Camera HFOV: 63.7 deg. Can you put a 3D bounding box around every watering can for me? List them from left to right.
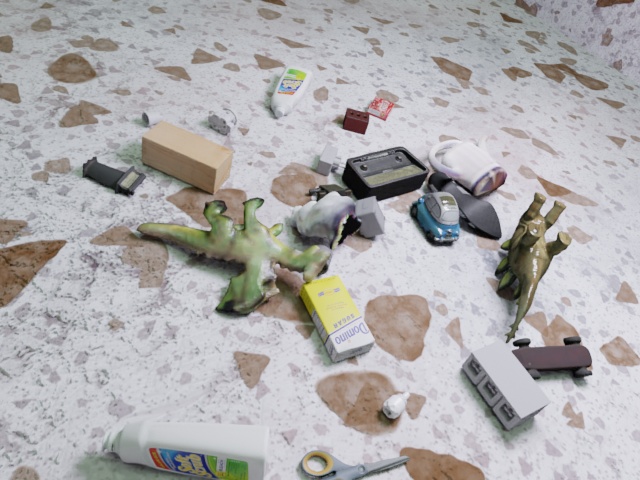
[{"bbox_3d":[0.483,-0.241,1.587,0.351,0.101,0.227,-21,57,-37],"label":"watering can"}]

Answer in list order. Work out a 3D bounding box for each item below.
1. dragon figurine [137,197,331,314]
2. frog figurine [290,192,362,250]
[{"bbox_3d":[-0.183,0.042,1.101,0.411,0.248,0.119,-7,-36,-6],"label":"dragon figurine"},{"bbox_3d":[0.004,-0.062,1.231,0.161,0.139,0.120,28,-23,26],"label":"frog figurine"}]
